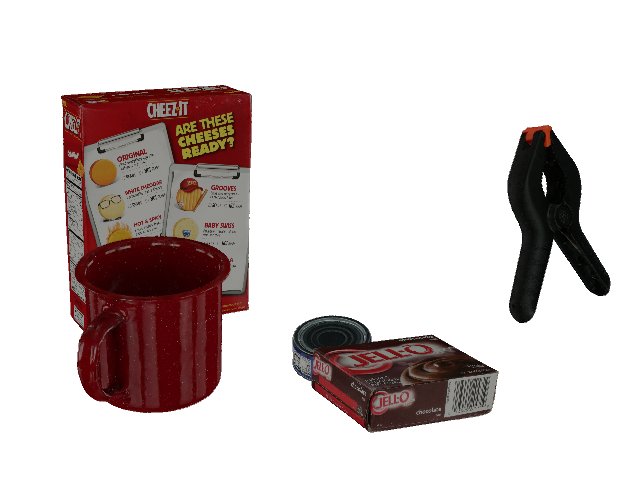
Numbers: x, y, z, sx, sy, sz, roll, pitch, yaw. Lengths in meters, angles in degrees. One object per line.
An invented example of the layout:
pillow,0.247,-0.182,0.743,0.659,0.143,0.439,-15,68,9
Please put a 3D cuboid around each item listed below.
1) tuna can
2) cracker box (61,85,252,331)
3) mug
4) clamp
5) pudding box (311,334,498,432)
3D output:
tuna can,0.012,0.115,1.133,0.086,0.034,0.086,-1,28,0
cracker box,-0.151,-0.031,0.990,0.163,0.214,0.072,-8,19,-29
mug,-0.106,0.056,0.646,0.093,0.081,0.117,11,25,20
clamp,0.197,-0.012,0.944,0.120,0.171,0.039,-25,11,-39
pudding box,0.062,0.105,0.805,0.113,0.039,0.090,-1,15,-28
